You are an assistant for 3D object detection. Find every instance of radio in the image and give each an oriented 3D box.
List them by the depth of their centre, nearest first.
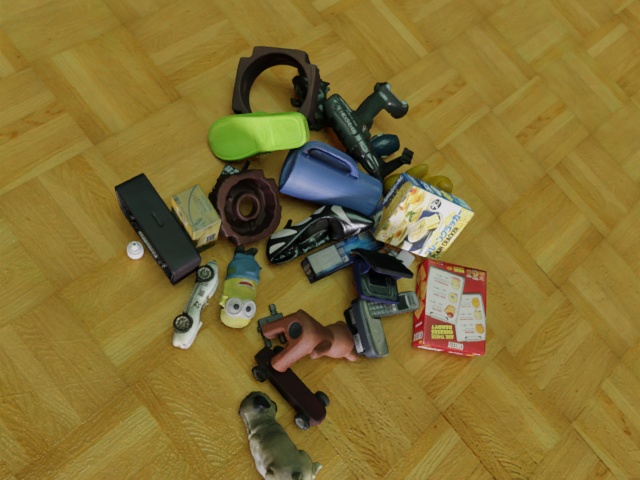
[{"bbox_3d":[-0.350,-0.019,1.162,0.073,0.131,0.229,-32,83,-23],"label":"radio"}]

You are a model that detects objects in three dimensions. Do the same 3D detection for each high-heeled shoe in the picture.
[{"bbox_3d":[-0.003,-0.004,1.245,0.249,0.086,0.145,-3,43,19],"label":"high-heeled shoe"}]

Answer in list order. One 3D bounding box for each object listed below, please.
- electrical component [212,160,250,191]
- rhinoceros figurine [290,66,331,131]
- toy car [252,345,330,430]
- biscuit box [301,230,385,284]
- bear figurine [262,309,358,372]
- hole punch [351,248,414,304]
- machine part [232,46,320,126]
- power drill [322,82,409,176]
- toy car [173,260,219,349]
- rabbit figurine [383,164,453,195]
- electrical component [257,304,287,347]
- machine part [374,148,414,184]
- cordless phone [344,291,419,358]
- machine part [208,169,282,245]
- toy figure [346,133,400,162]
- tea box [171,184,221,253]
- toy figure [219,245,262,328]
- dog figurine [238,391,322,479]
[{"bbox_3d":[-0.213,-0.146,1.278,0.048,0.075,0.119,26,70,-7],"label":"electrical component"},{"bbox_3d":[-0.015,-0.383,1.421,0.112,0.073,0.190,-21,78,-21],"label":"rhinoceros figurine"},{"bbox_3d":[-0.066,0.318,1.167,0.202,0.053,0.089,45,50,4],"label":"toy car"},{"bbox_3d":[0.057,0.034,1.299,0.203,0.063,0.059,-23,78,-23],"label":"biscuit box"},{"bbox_3d":[-0.013,0.224,1.187,0.132,0.195,0.120,-34,56,19],"label":"bear figurine"},{"bbox_3d":[0.138,0.083,1.240,0.142,0.116,0.092,10,112,-22],"label":"hole punch"},{"bbox_3d":[-0.107,-0.366,1.335,0.201,0.087,0.201,9,88,9],"label":"machine part"},{"bbox_3d":[0.131,-0.296,1.375,0.207,0.086,0.232,-40,87,-19],"label":"power drill"},{"bbox_3d":[-0.266,0.136,1.163,0.056,0.073,0.202,22,67,-4],"label":"toy car"},{"bbox_3d":[0.245,-0.123,1.377,0.173,0.162,0.122,15,79,8],"label":"rabbit figurine"},{"bbox_3d":[-0.111,0.193,1.215,0.063,0.021,0.094,-13,76,-19],"label":"electrical component"},{"bbox_3d":[0.176,-0.187,1.368,0.039,0.139,0.084,41,47,-23],"label":"machine part"},{"bbox_3d":[0.161,0.194,1.263,0.184,0.088,0.146,-8,73,-23],"label":"cordless phone"},{"bbox_3d":[-0.170,-0.077,1.224,0.179,0.056,0.179,-7,101,-37],"label":"machine part"},{"bbox_3d":[0.136,-0.241,1.424,0.154,0.057,0.064,-15,70,-15],"label":"toy figure"},{"bbox_3d":[-0.273,-0.039,1.171,0.068,0.169,0.098,-29,83,-22],"label":"tea box"},{"bbox_3d":[-0.175,0.106,1.198,0.082,0.089,0.180,2,61,-1],"label":"toy figure"},{"bbox_3d":[-0.094,0.398,1.071,0.121,0.172,0.190,-23,86,-33],"label":"dog figurine"}]
